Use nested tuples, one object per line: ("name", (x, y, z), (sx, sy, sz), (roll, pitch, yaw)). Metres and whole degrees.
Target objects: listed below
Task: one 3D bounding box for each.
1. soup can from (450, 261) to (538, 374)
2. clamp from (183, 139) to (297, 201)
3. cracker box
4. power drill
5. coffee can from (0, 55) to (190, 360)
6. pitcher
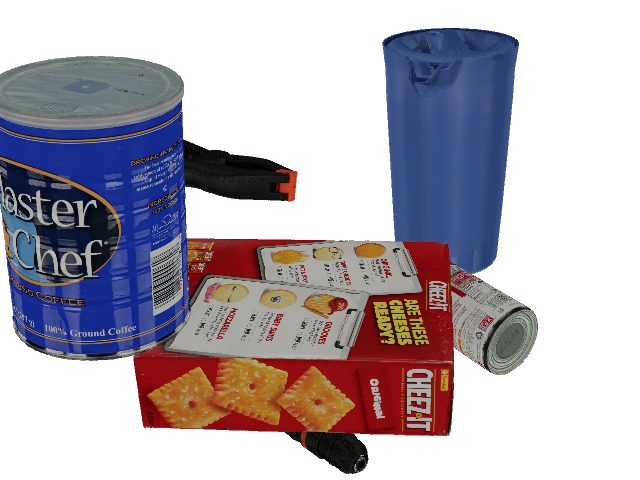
("soup can", (0.138, 0.069, 0.970), (0.068, 0.068, 0.102), (0, 23, -41))
("clamp", (-0.108, -0.063, 0.990), (0.172, 0.039, 0.120), (12, 26, 29))
("cracker box", (-0.012, 0.067, 0.781), (0.214, 0.072, 0.164), (1, 29, 5))
("power drill", (0.016, 0.157, 1.249), (0.057, 0.188, 0.185), (15, 10, -43))
("coffee can", (-0.125, -0.020, 0.590), (0.103, 0.140, 0.103), (1, 26, -1))
("pitcher", (0.136, -0.095, 1.102), (0.149, 0.243, 0.145), (-9, 25, -17))
